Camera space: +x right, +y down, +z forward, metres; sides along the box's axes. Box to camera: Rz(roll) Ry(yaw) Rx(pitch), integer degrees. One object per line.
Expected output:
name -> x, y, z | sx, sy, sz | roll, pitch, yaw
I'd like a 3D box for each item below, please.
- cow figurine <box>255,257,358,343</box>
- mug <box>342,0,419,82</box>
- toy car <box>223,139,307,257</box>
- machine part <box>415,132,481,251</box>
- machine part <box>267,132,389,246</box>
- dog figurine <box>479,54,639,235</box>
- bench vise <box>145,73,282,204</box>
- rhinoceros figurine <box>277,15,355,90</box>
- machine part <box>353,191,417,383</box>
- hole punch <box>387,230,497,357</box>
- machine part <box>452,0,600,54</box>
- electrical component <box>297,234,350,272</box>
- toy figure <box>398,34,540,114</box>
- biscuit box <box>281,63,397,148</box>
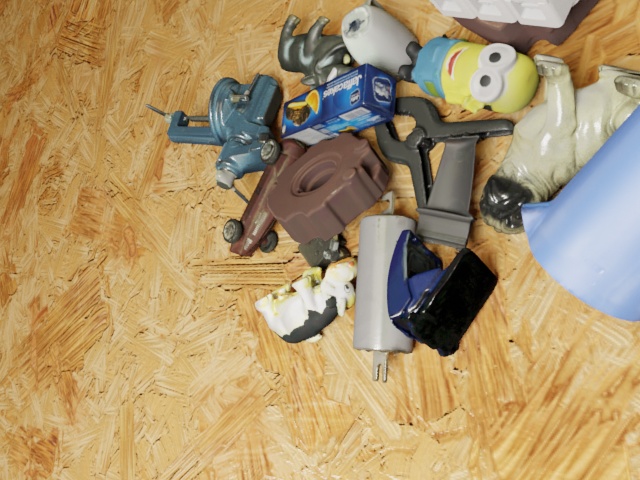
cow figurine -> -0.003, 0.090, 0.748 | 0.167, 0.068, 0.098 | -28, 91, 34
mug -> 0.080, -0.289, 0.752 | 0.081, 0.107, 0.109 | -9, 76, 36
toy car -> -0.077, -0.061, 0.837 | 0.053, 0.089, 0.202 | 35, 101, 44
machine part -> 0.156, -0.059, 0.636 | 0.084, 0.039, 0.138 | 18, 97, 44
machine part -> 0.006, -0.075, 0.746 | 0.179, 0.056, 0.179 | -27, 35, 21
dog figurine -> 0.273, -0.085, 0.569 | 0.173, 0.121, 0.190 | 20, 118, 24
bench vise -> -0.170, -0.183, 0.911 | 0.241, 0.128, 0.223 | 7, 76, 23
rhinoceros figurine -> -0.001, -0.283, 0.840 | 0.191, 0.073, 0.112 | 35, 101, 40
machine part -> 0.084, 0.056, 0.684 | 0.079, 0.079, 0.243 | -3, 77, 39
hole punch -> 0.126, 0.060, 0.618 | 0.092, 0.142, 0.115 | 29, 85, 39
machine part -> 0.248, -0.340, 0.641 | 0.201, 0.087, 0.202 | -53, 54, 17
electrical component -> -0.001, -0.001, 0.789 | 0.078, 0.045, 0.102 | -45, 55, 20
toy figure -> 0.183, -0.208, 0.666 | 0.180, 0.089, 0.082 | 32, 128, 49
biscuit box -> 0.022, -0.188, 0.777 | 0.203, 0.059, 0.062 | -6, 75, 53
